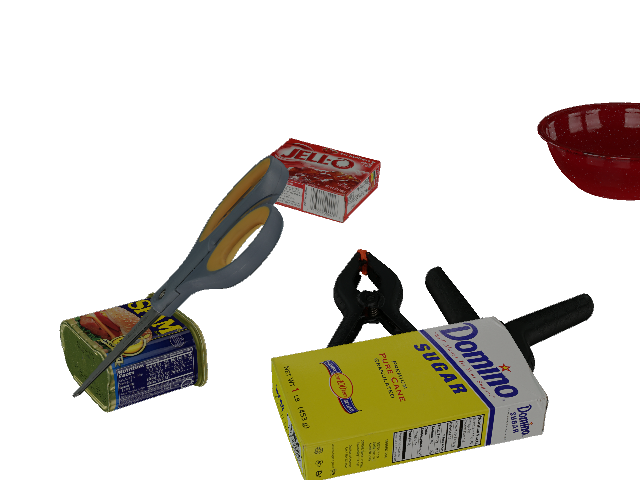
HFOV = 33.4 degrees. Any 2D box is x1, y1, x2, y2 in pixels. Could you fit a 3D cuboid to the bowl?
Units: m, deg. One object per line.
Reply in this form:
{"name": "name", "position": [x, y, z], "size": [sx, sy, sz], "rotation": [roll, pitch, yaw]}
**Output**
{"name": "bowl", "position": [0.281, -0.079, 0.980], "size": [0.162, 0.055, 0.162], "rotation": [-3, 24, 1]}

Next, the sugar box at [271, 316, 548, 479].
{"name": "sugar box", "position": [0.061, 0.109, 0.756], "size": [0.176, 0.048, 0.093], "rotation": [-12, 38, -11]}

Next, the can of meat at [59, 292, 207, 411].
{"name": "can of meat", "position": [-0.152, 0.089, 0.860], "size": [0.083, 0.057, 0.102], "rotation": [-15, 26, -31]}

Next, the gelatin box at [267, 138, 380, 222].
{"name": "gelatin box", "position": [-0.004, -0.053, 0.900], "size": [0.089, 0.030, 0.073], "rotation": [17, 33, 20]}

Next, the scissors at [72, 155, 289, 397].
{"name": "scissors", "position": [-0.082, 0.036, 0.630], "size": [0.016, 0.202, 0.096], "rotation": [36, 6, -24]}

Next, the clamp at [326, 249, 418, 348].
{"name": "clamp", "position": [0.066, 0.080, 1.194], "size": [0.120, 0.171, 0.039], "rotation": [6, -43, -1]}

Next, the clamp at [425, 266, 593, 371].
{"name": "clamp", "position": [0.145, 0.087, 0.979], "size": [0.165, 0.036, 0.209], "rotation": [13, 31, 24]}
